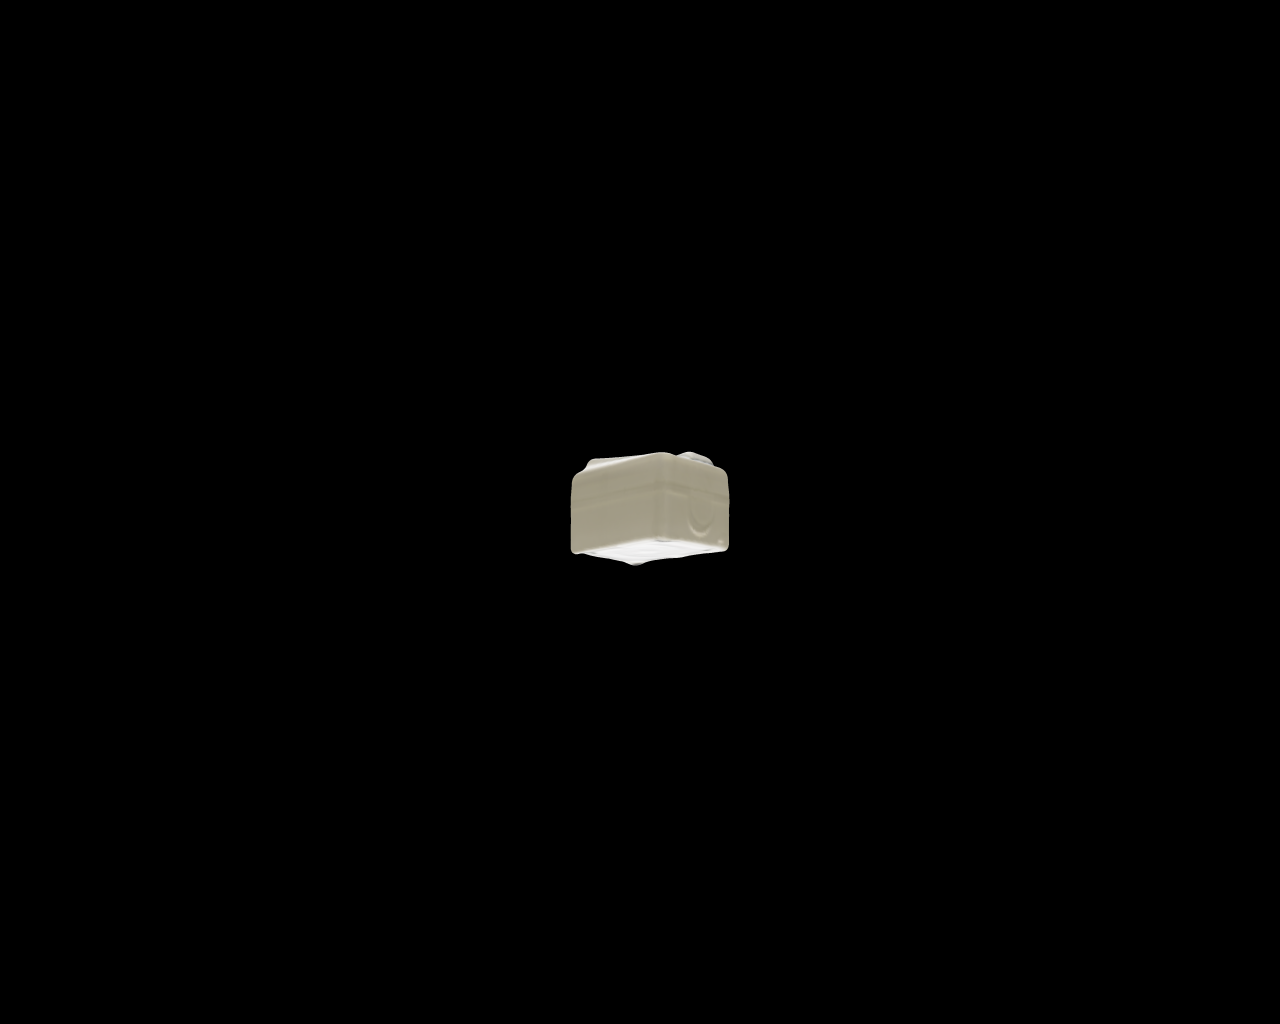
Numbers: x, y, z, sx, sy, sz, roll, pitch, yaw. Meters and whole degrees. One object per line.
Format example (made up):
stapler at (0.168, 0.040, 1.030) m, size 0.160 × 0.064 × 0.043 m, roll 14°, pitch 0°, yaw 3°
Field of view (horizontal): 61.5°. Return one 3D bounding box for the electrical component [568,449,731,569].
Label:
electrical component at (0.001, -0.003, 0.650) m, size 0.096 × 0.061 × 0.062 m, roll -11°, pitch -16°, yaw 42°
